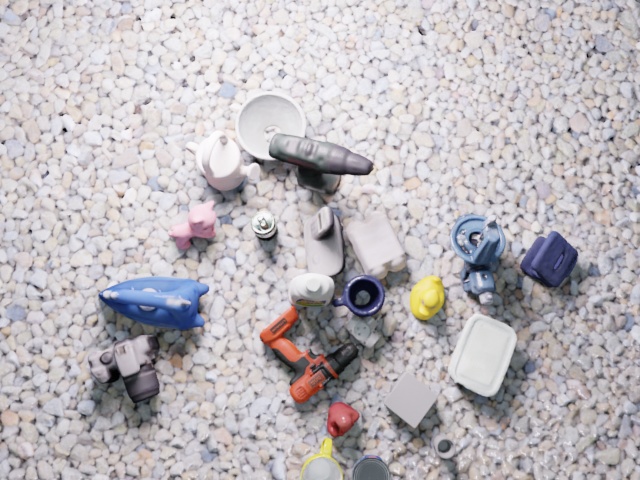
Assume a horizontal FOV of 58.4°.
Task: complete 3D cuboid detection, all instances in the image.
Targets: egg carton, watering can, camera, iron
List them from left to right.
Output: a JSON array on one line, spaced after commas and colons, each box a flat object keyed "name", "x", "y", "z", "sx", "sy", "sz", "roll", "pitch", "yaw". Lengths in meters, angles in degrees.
[{"name": "camera", "x": -0.418, "y": 0.290, "z": 1.252, "sx": 0.143, "sy": 0.101, "sz": 0.137, "roll": -21, "pitch": 82, "yaw": -4}, {"name": "iron", "x": -0.382, "y": 0.131, "z": 1.257, "sx": 0.258, "sy": 0.141, "sz": 0.119, "roll": 5, "pitch": 81, "yaw": 0}, {"name": "watering can", "x": -0.218, "y": -0.181, "z": 1.280, "sx": 0.173, "sy": 0.194, "sz": 0.101, "roll": 2, "pitch": 81, "yaw": 0}, {"name": "egg carton", "x": 0.130, "y": 0.012, "z": 1.316, "sx": 0.107, "sy": 0.069, "sz": 0.150, "roll": -26, "pitch": 82, "yaw": -4}]

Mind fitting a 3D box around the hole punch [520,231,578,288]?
[{"name": "hole punch", "x": 0.531, "y": 0.044, "z": 1.304, "sx": 0.101, "sy": 0.091, "sz": 0.109, "roll": 33, "pitch": 82, "yaw": 5}]

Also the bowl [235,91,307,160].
[{"name": "bowl", "x": -0.113, "y": -0.260, "z": 1.354, "sx": 0.167, "sy": 0.075, "sz": 0.167, "roll": 0, "pitch": 81, "yaw": 0}]

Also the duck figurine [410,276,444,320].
[{"name": "duck figurine", "x": 0.247, "y": 0.129, "z": 1.291, "sx": 0.077, "sy": 0.086, "sz": 0.105, "roll": 24, "pitch": 82, "yaw": 3}]

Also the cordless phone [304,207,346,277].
[{"name": "cordless phone", "x": 0.012, "y": 0.004, "z": 1.258, "sx": 0.094, "sy": 0.185, "sz": 0.147, "roll": -9, "pitch": 81, "yaw": -2}]

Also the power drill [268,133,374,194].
[{"name": "power drill", "x": 0.002, "y": -0.168, "z": 1.273, "sx": 0.229, "sy": 0.208, "sz": 0.076, "roll": 16, "pitch": 81, "yaw": 2}]

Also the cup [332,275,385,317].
[{"name": "cup", "x": 0.084, "y": 0.131, "z": 1.284, "sx": 0.118, "sy": 0.095, "sz": 0.092, "roll": -16, "pitch": 81, "yaw": -3}]

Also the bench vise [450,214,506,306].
[{"name": "bench vise", "x": 0.363, "y": 0.029, "z": 1.240, "sx": 0.121, "sy": 0.220, "sz": 0.207, "roll": -25, "pitch": 82, "yaw": -4}]

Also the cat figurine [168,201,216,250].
[{"name": "cat figurine", "x": -0.284, "y": -0.035, "z": 1.295, "sx": 0.128, "sy": 0.118, "sz": 0.067, "roll": -27, "pitch": 82, "yaw": -4}]

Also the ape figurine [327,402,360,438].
[{"name": "ape figurine", "x": 0.050, "y": 0.393, "z": 1.245, "sx": 0.078, "sy": 0.092, "sz": 0.076, "roll": -16, "pitch": 81, "yaw": -3}]
